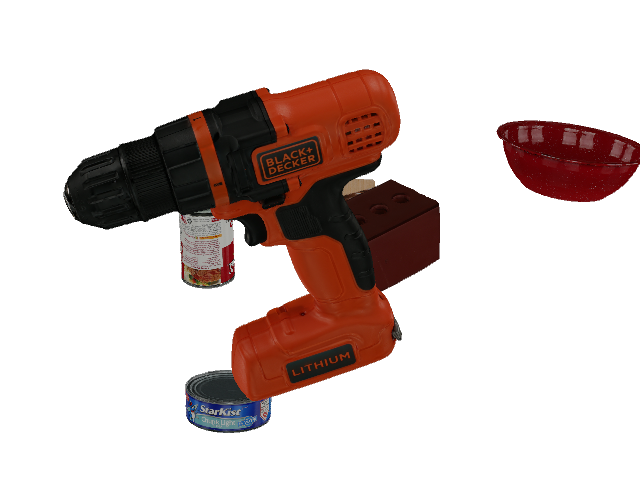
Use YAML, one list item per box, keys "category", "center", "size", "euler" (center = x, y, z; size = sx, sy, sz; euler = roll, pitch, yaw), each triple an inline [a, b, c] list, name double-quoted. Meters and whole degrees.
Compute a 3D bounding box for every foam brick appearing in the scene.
- category: "foam brick"
  center: [0.044, -0.002, 0.785]
  size: [0.078, 0.051, 0.053]
  euler: [-27, 38, -32]

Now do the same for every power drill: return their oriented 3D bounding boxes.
- category: "power drill"
  center: [-0.034, 0.005, 0.611]
  size: [0.184, 0.187, 0.057]
  euler: [-17, 39, -5]

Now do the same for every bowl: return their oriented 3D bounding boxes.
- category: "bowl"
  center: [0.266, -0.082, 1.148]
  size: [0.162, 0.055, 0.162]
  euler: [6, 21, -2]

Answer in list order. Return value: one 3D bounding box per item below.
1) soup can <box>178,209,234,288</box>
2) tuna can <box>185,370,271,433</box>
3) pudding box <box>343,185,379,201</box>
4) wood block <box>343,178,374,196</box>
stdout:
- category: "soup can"
  center: [-0.141, -0.001, 1.323]
  size: [0.068, 0.102, 0.068]
  euler: [0, 26, 0]
- category: "tuna can"
  center: [-0.091, 0.158, 1.054]
  size: [0.086, 0.034, 0.086]
  euler: [2, 13, -1]
- category: "pudding box"
  center: [0.055, -0.020, 1.161]
  size: [0.113, 0.039, 0.090]
  euler: [-18, 30, -25]
- category: "wood block"
  center: [0.037, -0.019, 1.648]
  size: [0.091, 0.090, 0.206]
  euler: [4, 25, 1]
